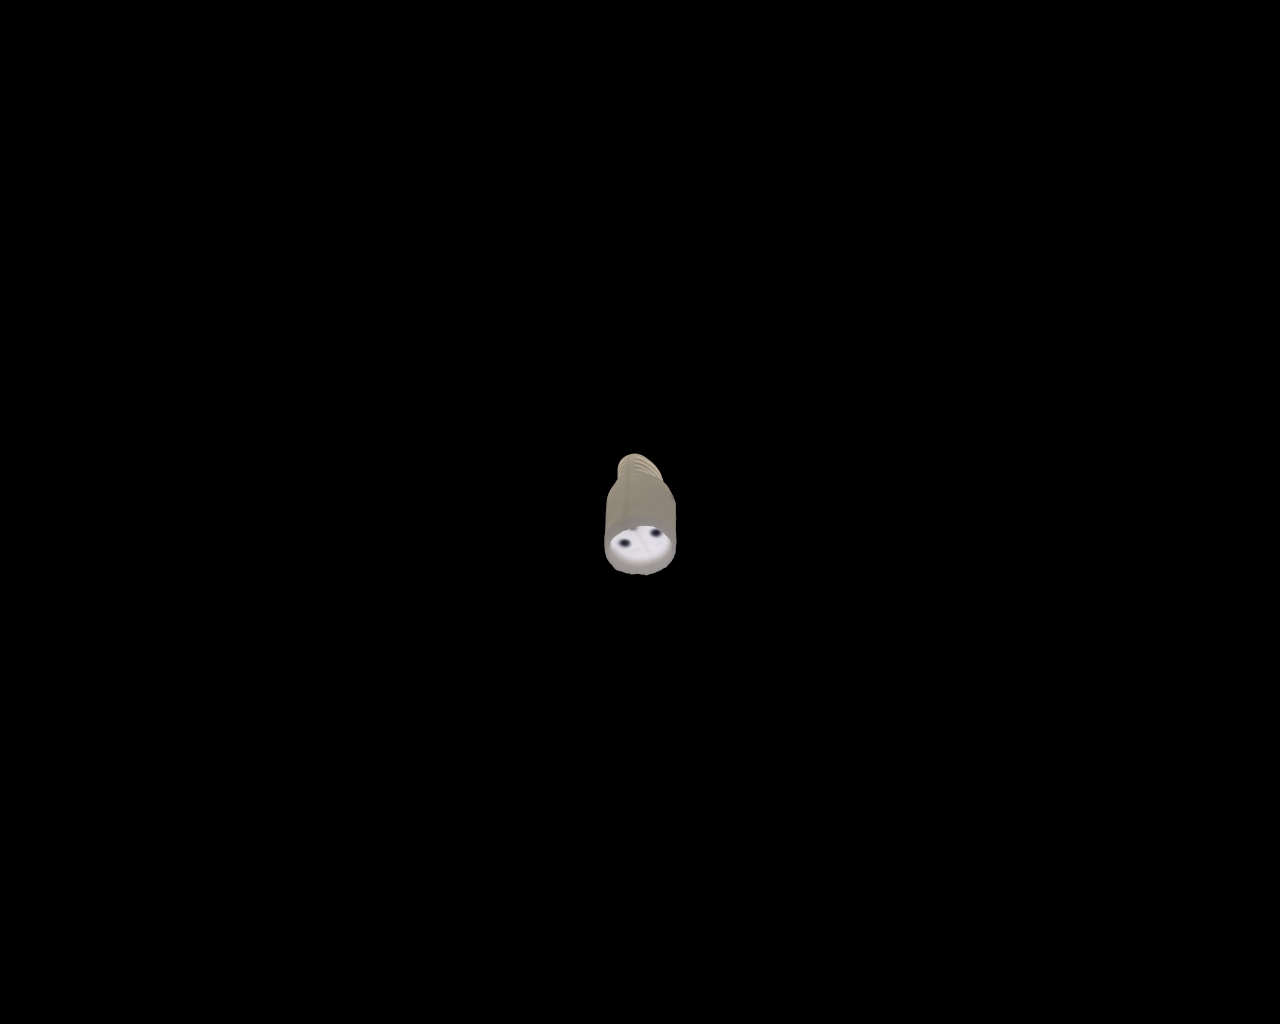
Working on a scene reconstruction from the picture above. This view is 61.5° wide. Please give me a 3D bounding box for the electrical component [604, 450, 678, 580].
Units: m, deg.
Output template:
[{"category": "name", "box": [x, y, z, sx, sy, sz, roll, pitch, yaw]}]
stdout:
[{"category": "electrical component", "box": [0.001, -0.003, 0.650, 0.043, 0.043, 0.081, 0, 41, 0]}]
